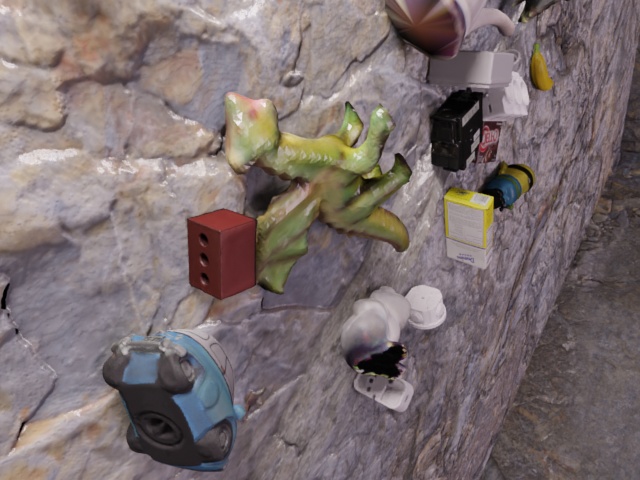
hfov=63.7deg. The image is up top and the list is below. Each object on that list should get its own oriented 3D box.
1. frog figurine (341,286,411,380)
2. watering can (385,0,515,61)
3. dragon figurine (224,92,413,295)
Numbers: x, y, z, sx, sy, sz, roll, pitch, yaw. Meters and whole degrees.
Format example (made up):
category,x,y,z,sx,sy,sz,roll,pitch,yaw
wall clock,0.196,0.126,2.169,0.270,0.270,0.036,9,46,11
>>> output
category,x,y,z,sx,sy,sz,roll,pitch,yaw
frog figurine,0.093,0.140,0.864,0.163,0.122,0.134,-91,157,-45
watering can,0.205,-0.357,0.747,0.342,0.104,0.226,40,72,-47
dragon figurine,0.002,-0.033,0.653,0.245,0.124,0.401,-41,137,-13
